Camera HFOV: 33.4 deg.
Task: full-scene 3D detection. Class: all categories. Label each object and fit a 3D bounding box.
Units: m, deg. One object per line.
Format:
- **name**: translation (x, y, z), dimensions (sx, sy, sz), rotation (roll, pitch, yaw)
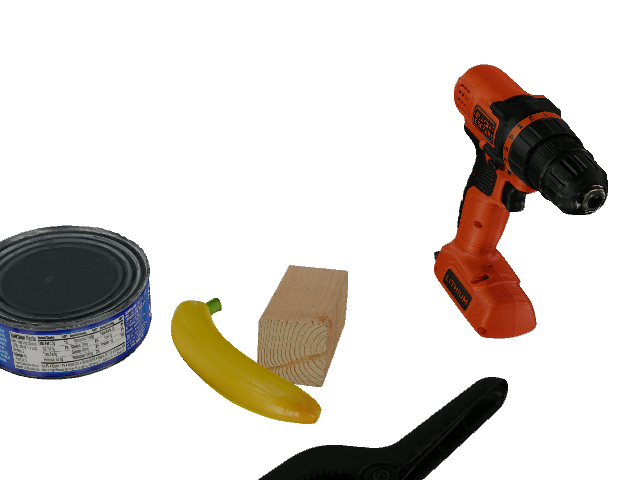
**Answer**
- **power drill**: translation (0.147, -0.019, 0.818), dimensions (0.057, 0.188, 0.184), rotation (-4, 35, -18)
- **clamp**: translation (0.042, 0.148, 0.647), dimensions (0.210, 0.036, 0.164), rotation (-7, 30, 2)
- **wood block**: translation (-0.021, 0.113, 1.468), dimensions (0.091, 0.090, 0.206), rotation (6, 19, 7)
- **tuna can**: translation (-0.125, 0.029, 0.518), dimensions (0.086, 0.034, 0.086), rotation (1, 32, -1)
- **banana**: translation (-0.074, 0.092, 0.862), dimensions (0.069, 0.037, 0.198), rotation (-13, 31, -26)
